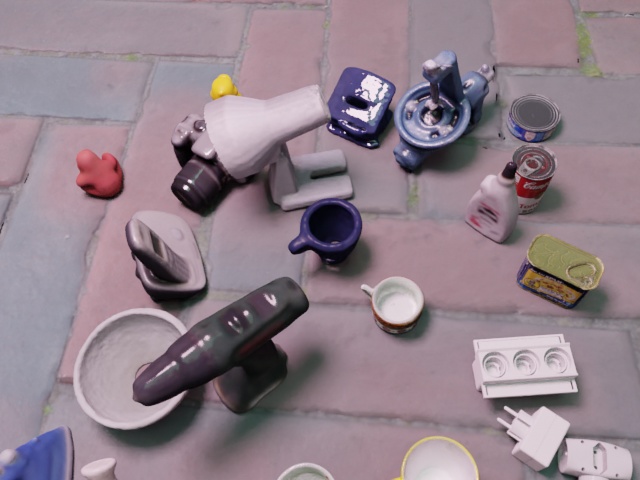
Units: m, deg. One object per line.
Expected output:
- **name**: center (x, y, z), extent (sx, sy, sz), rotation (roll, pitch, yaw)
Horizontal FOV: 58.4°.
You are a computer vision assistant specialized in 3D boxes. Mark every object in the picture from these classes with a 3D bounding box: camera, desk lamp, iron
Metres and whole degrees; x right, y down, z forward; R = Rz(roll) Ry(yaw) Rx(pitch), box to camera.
- **camera**: center (-0.197, -0.130, 0.951), extent (0.143, 0.101, 0.137), rotation (29, 67, 17)
- **desk lamp**: center (-0.058, -0.146, 0.887), extent (0.203, 0.214, 0.118), rotation (-11, 61, -3)
- **iron**: center (-0.391, 0.338, 0.684), extent (0.118, 0.141, 0.258), rotation (11, 63, 9)

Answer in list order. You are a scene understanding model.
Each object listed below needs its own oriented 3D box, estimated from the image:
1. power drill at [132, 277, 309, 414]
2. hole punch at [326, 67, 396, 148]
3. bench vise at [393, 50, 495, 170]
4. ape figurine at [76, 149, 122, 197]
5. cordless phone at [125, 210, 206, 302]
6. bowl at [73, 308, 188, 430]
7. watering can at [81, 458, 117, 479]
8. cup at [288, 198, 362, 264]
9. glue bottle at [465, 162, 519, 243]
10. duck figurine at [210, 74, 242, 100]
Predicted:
- **power drill**: center (-0.110, 0.150, 0.731), extent (0.230, 0.208, 0.075), rotation (-39, 66, -16)
- **hole punch**: center (0.070, -0.231, 0.996), extent (0.108, 0.091, 0.101), rotation (26, 66, 16)
- **bench vise**: center (0.197, -0.239, 0.919), extent (0.121, 0.220, 0.208), rotation (26, 66, 17)
- **ape figurine**: center (-0.376, -0.118, 0.960), extent (0.078, 0.092, 0.076), rotation (-32, 64, -13)
- **cordless phone**: center (-0.239, -0.001, 0.835), extent (0.094, 0.185, 0.147), rotation (-21, 62, -8)
- **bowl**: center (-0.247, 0.184, 0.797), extent (0.167, 0.075, 0.167), rotation (-1, 61, 3)
- **watering can**: center (-0.244, 0.342, 0.643), extent (0.101, 0.194, 0.172), rotation (-31, 64, -13)
- **cup**: center (0.008, 0.003, 0.870), extent (0.118, 0.095, 0.091), rotation (-30, 64, -12)
- **glue bottle**: center (0.263, -0.063, 0.846), extent (0.078, 0.173, 0.037), rotation (33, 68, 19)
- **duck figurine**: center (-0.168, -0.247, 1.021), extent (0.077, 0.086, 0.104), rotation (-6, 61, 0)
